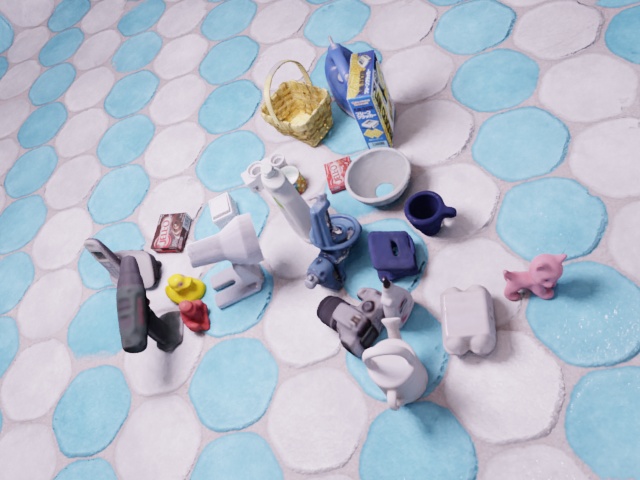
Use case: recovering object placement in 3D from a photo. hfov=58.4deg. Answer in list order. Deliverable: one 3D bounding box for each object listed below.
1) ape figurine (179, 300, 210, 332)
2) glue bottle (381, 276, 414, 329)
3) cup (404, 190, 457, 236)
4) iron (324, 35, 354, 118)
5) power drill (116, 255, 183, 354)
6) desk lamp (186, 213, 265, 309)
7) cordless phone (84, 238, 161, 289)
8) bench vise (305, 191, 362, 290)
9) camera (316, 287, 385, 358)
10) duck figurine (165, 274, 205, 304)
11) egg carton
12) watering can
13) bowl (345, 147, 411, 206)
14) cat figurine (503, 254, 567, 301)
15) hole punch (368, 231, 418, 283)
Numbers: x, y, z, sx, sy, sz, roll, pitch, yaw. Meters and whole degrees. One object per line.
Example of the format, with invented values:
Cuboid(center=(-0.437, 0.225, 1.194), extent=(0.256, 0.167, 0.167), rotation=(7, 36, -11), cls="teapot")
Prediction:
Cuboid(center=(-0.314, 0.178, 1.404), extent=(0.076, 0.092, 0.078), rotation=(15, 67, 30), cls="ape figurine")
Cuboid(center=(0.153, 0.120, 1.195), extent=(0.037, 0.174, 0.078), rotation=(15, 67, 30), cls="glue bottle")
Cuboid(center=(0.259, -0.051, 1.306), extent=(0.117, 0.095, 0.092), rotation=(6, 62, 26), cls="cup")
Cuboid(center=(0.077, -0.456, 1.604), extent=(0.118, 0.142, 0.258), rotation=(-24, 54, 7), cls="iron")
Cuboid(center=(-0.414, 0.175, 1.375), extent=(0.075, 0.209, 0.229), rotation=(-18, 55, 12), cls="power drill")
Cuboid(center=(-0.209, 0.048, 1.365), extent=(0.203, 0.214, 0.117), rotation=(-27, 53, 5), cls="desk lamp")
Cuboid(center=(-0.522, 0.054, 1.510), extent=(0.147, 0.185, 0.094), rotation=(-5, 58, 20), cls="cordless phone")
Cuboid(center=(0.023, 0.004, 1.292), extent=(0.121, 0.220, 0.207), rotation=(-3, 59, 21), cls="bench vise")
Cuboid(center=(0.066, 0.159, 1.252), extent=(0.136, 0.101, 0.143), rotation=(28, 74, 33), cls="camera")
Cuboid(center=(-0.357, 0.117, 1.464), extent=(0.104, 0.086, 0.077), rotation=(-8, 57, 18), cls="duck figurine")
Cuboid(center=(0.302, 0.164, 1.171), extent=(0.107, 0.070, 0.150), rotation=(-9, 57, 17), cls="egg carton")
Cuboid(center=(0.140, 0.237, 1.115), extent=(0.101, 0.195, 0.172), rotation=(-26, 54, 6), cls="watering can")
Cuboid(center=(0.150, -0.145, 1.422), extent=(0.167, 0.075, 0.167), rotation=(-10, 57, 17), cls="bowl")
Cuboid(center=(0.429, 0.068, 1.147), extent=(0.127, 0.118, 0.067), rotation=(-6, 58, 19), cls="cat figurine")
Cuboid(center=(0.165, 0.028, 1.298), extent=(0.101, 0.091, 0.108), rotation=(-16, 55, 13), cls="hole punch")
